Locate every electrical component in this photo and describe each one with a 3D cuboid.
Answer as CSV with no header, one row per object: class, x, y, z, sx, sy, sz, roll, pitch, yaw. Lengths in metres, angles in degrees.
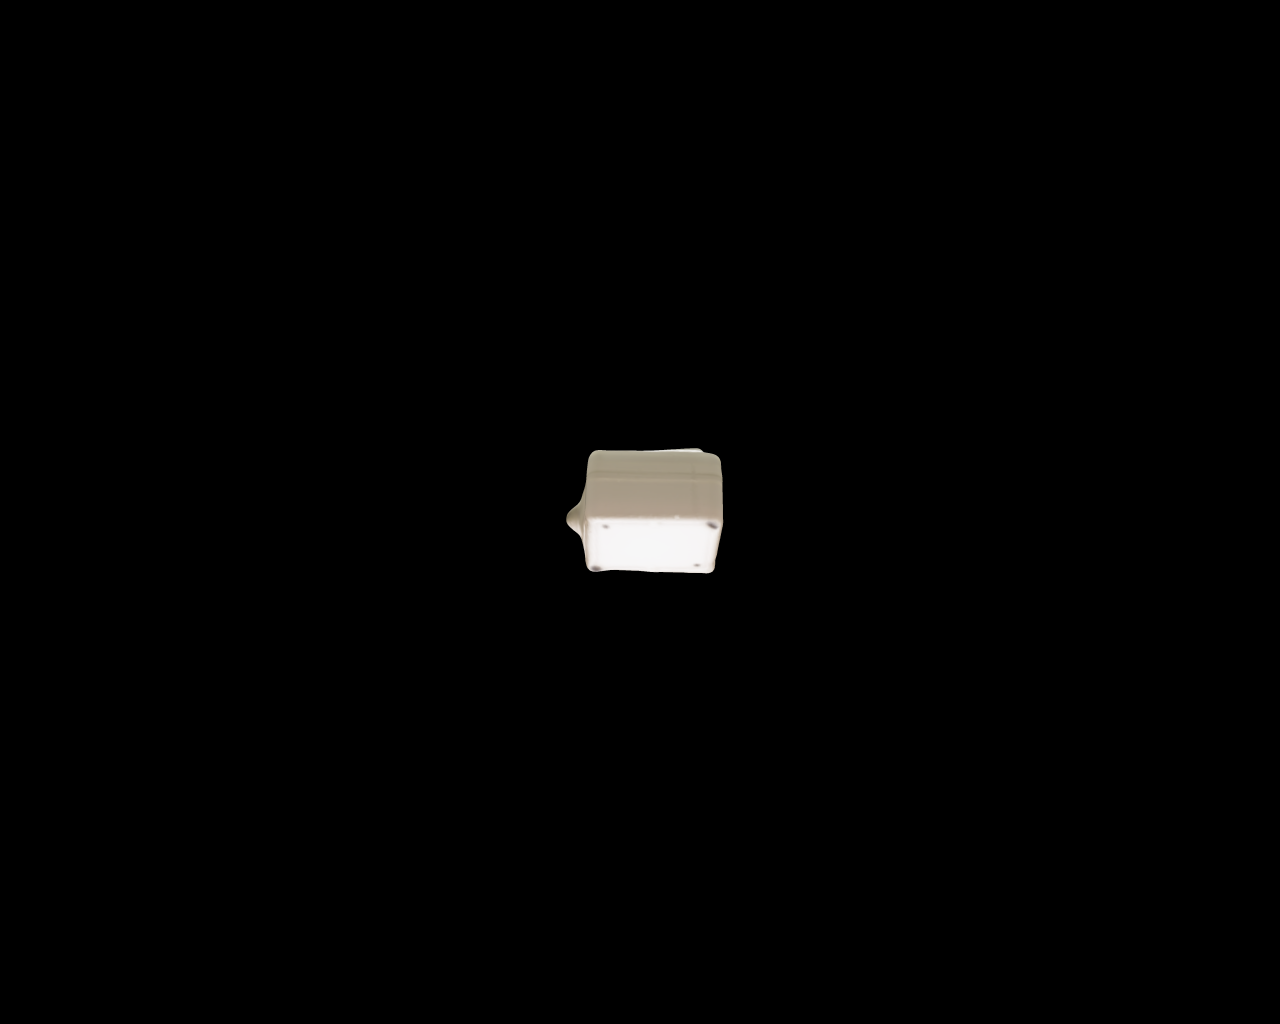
electrical component,0.001,-0.003,0.650,0.096,0.061,0.061,2,-36,-2
